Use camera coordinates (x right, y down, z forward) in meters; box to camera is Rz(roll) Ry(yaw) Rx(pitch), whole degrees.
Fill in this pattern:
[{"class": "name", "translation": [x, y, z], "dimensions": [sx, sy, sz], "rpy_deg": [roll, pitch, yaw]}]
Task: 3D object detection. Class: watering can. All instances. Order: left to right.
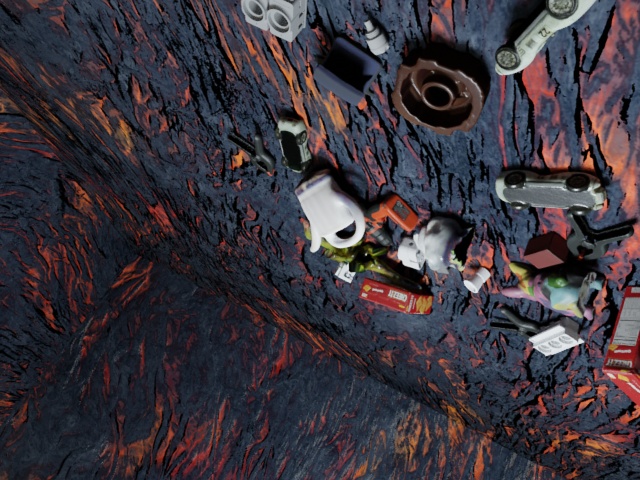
[{"class": "watering can", "translation": [0.004, -0.072, 1.425], "dimensions": [0.224, 0.105, 0.344], "rpy_deg": [60, 152, -3]}]

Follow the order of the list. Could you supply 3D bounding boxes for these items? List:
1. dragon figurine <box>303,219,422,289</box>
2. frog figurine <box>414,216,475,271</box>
[{"class": "dragon figurine", "translation": [0.117, 0.054, 1.666], "dimensions": [0.409, 0.123, 0.242], "rpy_deg": [33, 174, -8]}, {"class": "frog figurine", "translation": [0.291, 0.004, 1.300], "dimensions": [0.160, 0.124, 0.135], "rpy_deg": [20, 122, 44]}]
